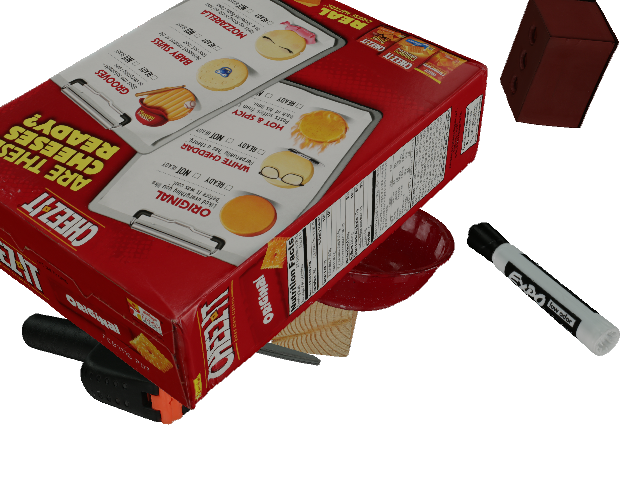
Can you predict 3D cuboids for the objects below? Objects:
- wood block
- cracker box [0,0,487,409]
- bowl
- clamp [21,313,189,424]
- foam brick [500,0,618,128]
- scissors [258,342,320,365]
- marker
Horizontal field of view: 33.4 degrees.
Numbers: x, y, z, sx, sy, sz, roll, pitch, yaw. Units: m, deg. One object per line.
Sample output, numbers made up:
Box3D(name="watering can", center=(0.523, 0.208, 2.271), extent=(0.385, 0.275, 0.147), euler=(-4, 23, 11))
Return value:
Box3D(name="wood block", center=(0.003, 0.048, 1.272), extent=(0.091, 0.090, 0.206), euler=(5, 23, 5))
Box3D(name="cracker box", center=(-0.047, -0.040, 0.522), extent=(0.164, 0.072, 0.213), euler=(30, 54, 29))
Box3D(name="bowl", center=(0.028, 0.014, 0.895), extent=(0.162, 0.055, 0.162), euler=(6, 25, -3))
Box3D(name="clamp", center=(-0.109, 0.073, 0.733), extent=(0.164, 0.036, 0.210), euler=(-10, 14, -21))
Box3D(name="foam brick", center=(0.167, -0.126, 0.755), extent=(0.051, 0.053, 0.078), euler=(1, -45, -12))
Box3D(name="scissors", center=(-0.098, 0.081, 1.031), extent=(0.201, 0.016, 0.096), euler=(6, 31, 1))
Box3D(name="marker", center=(0.125, 0.024, 0.620), extent=(0.020, 0.020, 0.121), euler=(0, 31, -35))
